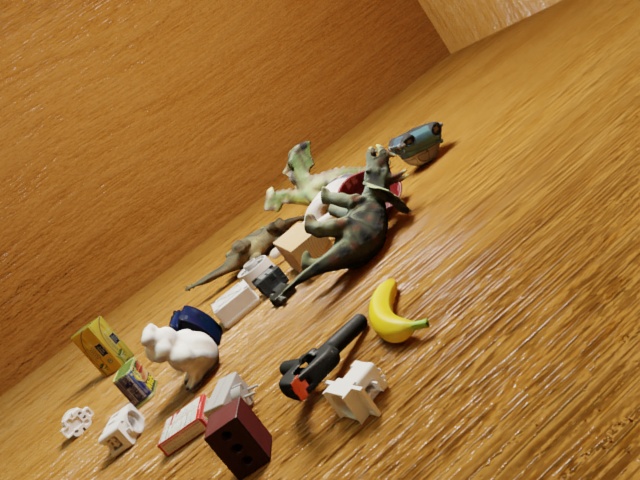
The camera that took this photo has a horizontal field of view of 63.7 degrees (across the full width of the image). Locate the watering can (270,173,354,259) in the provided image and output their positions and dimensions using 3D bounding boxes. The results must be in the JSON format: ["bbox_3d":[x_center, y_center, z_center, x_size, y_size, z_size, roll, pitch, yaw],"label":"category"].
[{"bbox_3d":[0.004,-0.073,1.458,0.343,0.103,0.229,-32,12,35],"label":"watering can"}]

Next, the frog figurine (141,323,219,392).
[{"bbox_3d":[-0.290,0.222,1.071,0.123,0.158,0.138,-35,13,1],"label":"frog figurine"}]

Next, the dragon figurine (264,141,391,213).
[{"bbox_3d":[0.001,-0.203,1.621,0.412,0.242,0.122,-40,8,-6],"label":"dragon figurine"}]
